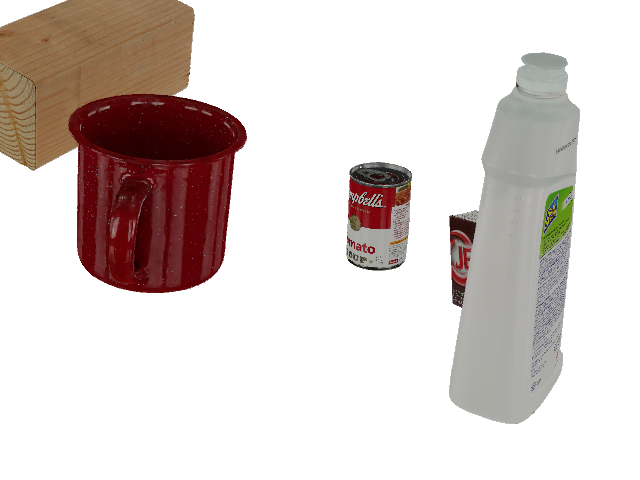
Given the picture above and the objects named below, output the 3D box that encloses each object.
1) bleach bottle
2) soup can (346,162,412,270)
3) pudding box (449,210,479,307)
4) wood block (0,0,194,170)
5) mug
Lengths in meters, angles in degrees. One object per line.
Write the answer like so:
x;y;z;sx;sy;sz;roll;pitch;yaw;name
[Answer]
0.137;-0.004;0.716;0.068;0.251;0.102;16;32;24;bleach bottle
0.063;-0.027;1.168;0.068;0.102;0.068;2;25;-1;soup can
0.166;0.026;0.990;0.039;0.090;0.114;-14;18;-30;pudding box
-0.216;-0.157;0.971;0.090;0.091;0.205;28;40;21;wood block
-0.090;-0.019;0.567;0.093;0.081;0.117;8;28;0;mug
